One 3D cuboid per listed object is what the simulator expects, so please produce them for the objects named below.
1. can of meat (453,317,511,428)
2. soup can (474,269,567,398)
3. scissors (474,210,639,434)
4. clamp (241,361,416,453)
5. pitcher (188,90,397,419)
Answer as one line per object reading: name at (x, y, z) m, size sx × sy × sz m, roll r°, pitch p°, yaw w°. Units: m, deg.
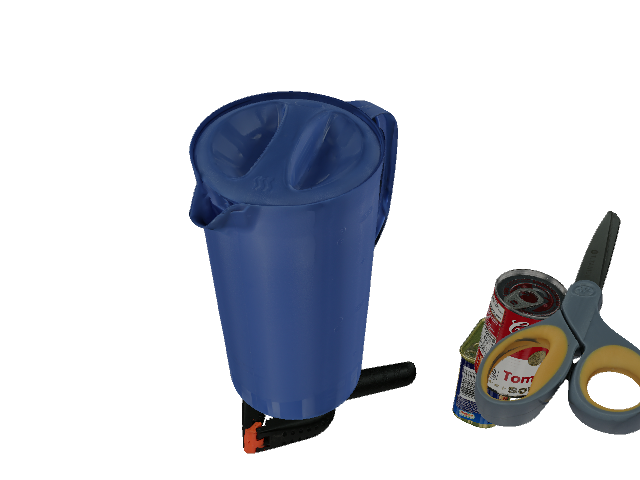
can of meat at (0.186, 0.146, 1.180) m, size 0.057 × 0.084 × 0.102 m, roll 17°, pitch 28°, yaw 21°
soup can at (0.184, 0.086, 0.984) m, size 0.068 × 0.102 × 0.068 m, roll 5°, pitch 36°, yaw -4°
scissors at (0.155, 0.041, 0.567) m, size 0.096 × 0.016 × 0.201 m, roll 18°, pitch 39°, yaw 34°
clamp at (-0.006, 0.153, 1.084) m, size 0.165 × 0.036 × 0.209 m, roll 14°, pitch 30°, yaw 20°
pitcher at (-0.014, 0.015, 0.806) m, size 0.149 × 0.243 × 0.145 m, roll -2°, pitch 42°, yaw -1°
